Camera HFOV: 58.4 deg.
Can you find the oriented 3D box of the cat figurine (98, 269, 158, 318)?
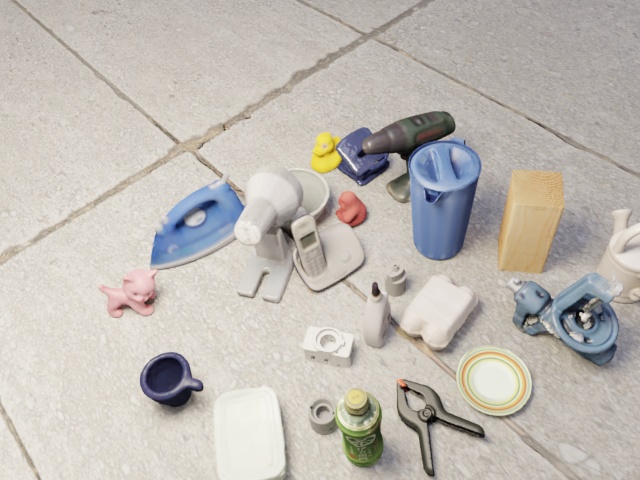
[{"bbox_3d":[-0.388,0.101,1.175,0.127,0.118,0.067,-6,52,3],"label":"cat figurine"}]

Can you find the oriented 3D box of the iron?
[{"bbox_3d":[-0.280,-0.044,1.258,0.259,0.142,0.118,-35,56,-19],"label":"iron"}]

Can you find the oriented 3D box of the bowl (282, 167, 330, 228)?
[{"bbox_3d":[-0.057,-0.083,1.303,0.167,0.075,0.167,-3,52,5],"label":"bowl"}]

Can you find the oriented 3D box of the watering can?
[{"bbox_3d":[0.582,0.020,1.065,0.101,0.194,0.172,-22,53,-10],"label":"watering can"}]

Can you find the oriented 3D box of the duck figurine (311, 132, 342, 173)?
[{"bbox_3d":[0.016,-0.226,1.396,0.077,0.086,0.105,28,61,26],"label":"duck figurine"}]

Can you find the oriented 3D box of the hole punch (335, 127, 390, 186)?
[{"bbox_3d":[0.104,-0.201,1.363,0.109,0.091,0.100,-37,57,-20],"label":"hole punch"}]

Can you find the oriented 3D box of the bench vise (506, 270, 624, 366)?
[{"bbox_3d":[0.424,0.119,0.992,0.207,0.220,0.121,15,56,18],"label":"bench vise"}]

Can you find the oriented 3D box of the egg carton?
[{"bbox_3d":[0.228,0.136,1.100,0.107,0.069,0.150,29,61,26],"label":"egg carton"}]

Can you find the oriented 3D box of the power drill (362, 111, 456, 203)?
[{"bbox_3d":[0.194,-0.185,1.264,0.230,0.209,0.075,-30,54,-15],"label":"power drill"}]

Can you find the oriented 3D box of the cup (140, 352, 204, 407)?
[{"bbox_3d":[-0.257,0.267,1.044,0.117,0.095,0.092,9,54,14],"label":"cup"}]

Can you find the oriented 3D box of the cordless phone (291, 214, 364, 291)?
[{"bbox_3d":[0.011,0.004,1.156,0.148,0.185,0.094,-32,55,-17],"label":"cordless phone"}]

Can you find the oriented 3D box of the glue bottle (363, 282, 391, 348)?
[{"bbox_3d":[0.105,0.128,1.056,0.037,0.173,0.078,15,56,18],"label":"glue bottle"}]

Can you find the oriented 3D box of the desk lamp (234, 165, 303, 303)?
[{"bbox_3d":[-0.108,-0.016,1.168,0.117,0.214,0.203,9,54,14],"label":"desk lamp"}]

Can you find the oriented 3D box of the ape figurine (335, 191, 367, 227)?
[{"bbox_3d":[0.065,-0.075,1.270,0.076,0.092,0.078,7,54,13],"label":"ape figurine"}]
